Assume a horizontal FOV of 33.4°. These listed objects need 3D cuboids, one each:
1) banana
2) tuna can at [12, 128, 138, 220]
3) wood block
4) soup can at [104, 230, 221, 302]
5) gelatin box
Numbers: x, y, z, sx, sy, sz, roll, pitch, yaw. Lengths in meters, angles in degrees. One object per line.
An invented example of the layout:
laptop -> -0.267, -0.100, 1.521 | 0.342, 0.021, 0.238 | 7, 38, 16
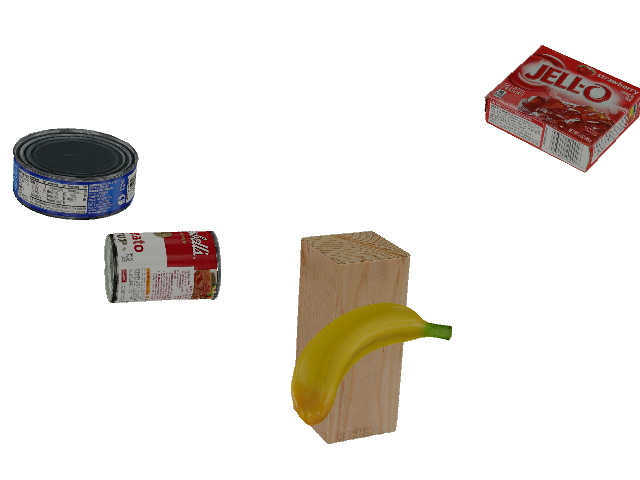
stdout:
banana -> 0.027, 0.086, 0.833 | 0.070, 0.037, 0.197 | 14, 25, 34
tuna can -> -0.173, -0.047, 0.752 | 0.086, 0.034, 0.086 | 7, 27, -4
wood block -> 0.032, 0.103, 1.163 | 0.090, 0.206, 0.091 | -6, 20, -25
soup can -> -0.153, 0.025, 1.028 | 0.102, 0.068, 0.069 | -1, 0, -19
gelatin box -> 0.175, -0.097, 0.768 | 0.089, 0.030, 0.073 | 32, 58, 28
